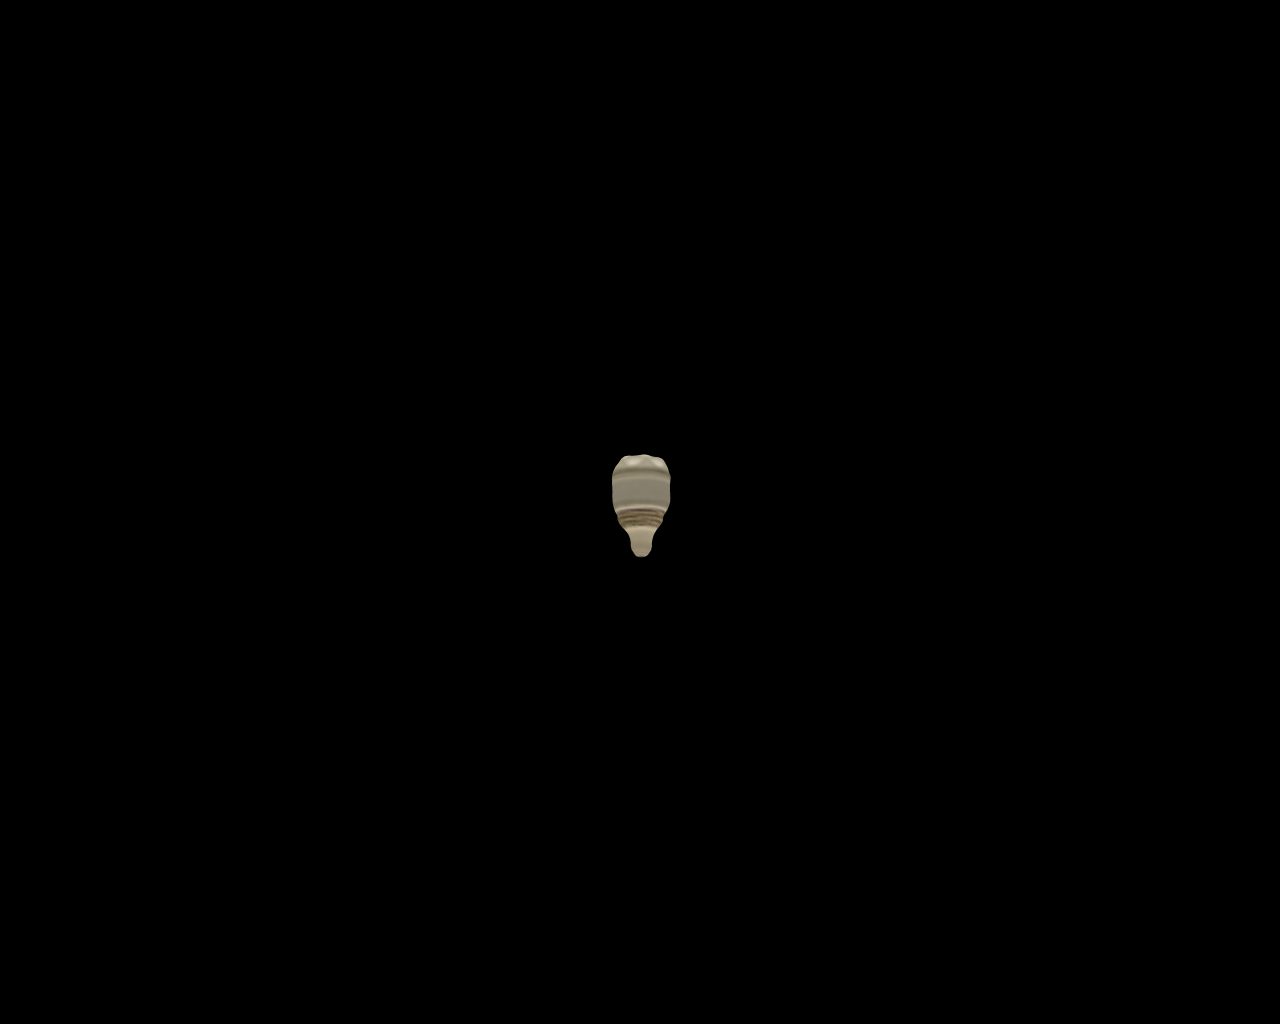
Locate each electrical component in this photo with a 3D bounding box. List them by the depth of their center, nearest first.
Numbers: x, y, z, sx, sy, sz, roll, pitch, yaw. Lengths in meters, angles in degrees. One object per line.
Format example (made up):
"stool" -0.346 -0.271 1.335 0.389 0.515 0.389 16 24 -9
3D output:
"electrical component" 0.001 -0.003 0.650 0.035 0.061 0.035 0 -11 0
